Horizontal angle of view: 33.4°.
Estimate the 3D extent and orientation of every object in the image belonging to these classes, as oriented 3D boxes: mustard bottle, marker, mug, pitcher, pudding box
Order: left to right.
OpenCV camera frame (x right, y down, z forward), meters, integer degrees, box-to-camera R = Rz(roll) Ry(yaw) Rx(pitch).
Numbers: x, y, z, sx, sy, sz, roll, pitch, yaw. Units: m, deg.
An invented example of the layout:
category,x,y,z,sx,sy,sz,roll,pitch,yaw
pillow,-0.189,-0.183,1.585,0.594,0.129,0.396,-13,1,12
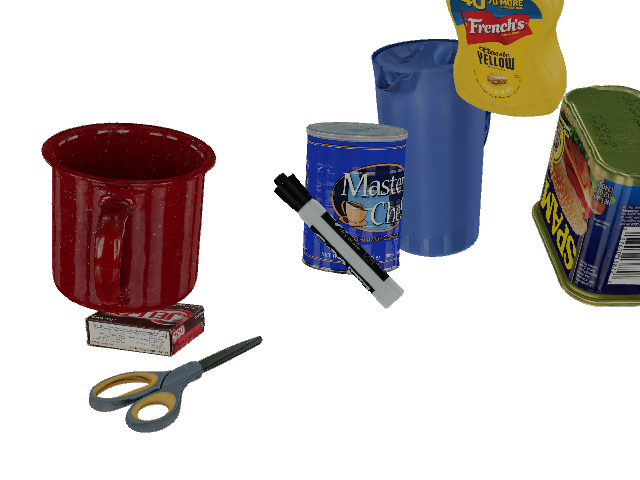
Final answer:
category,x,y,z,sx,sy,sz,roll,pitch,yaw
mug,-0.106,-0.007,0.582,0.093,0.081,0.117,4,24,-6
pudding box,-0.205,0.100,1.255,0.114,0.039,0.090,3,14,18
marker,0.011,-0.001,0.755,0.020,0.121,0.020,-43,-1,-2
pitcher,0.140,-0.113,1.263,0.149,0.243,0.145,-4,25,1
mustard bottle,0.152,-0.190,0.881,0.096,0.058,0.191,17,-34,26

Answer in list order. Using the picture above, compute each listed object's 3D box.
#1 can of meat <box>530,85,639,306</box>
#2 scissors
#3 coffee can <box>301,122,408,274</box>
category,x,y,z,sx,sy,sz,roll,pitch,yaw
can of meat,0.161,-0.027,0.595,0.057,0.084,0.102,0,37,-5
scissors,-0.125,0.140,1.046,0.201,0.016,0.096,-12,32,-29
coffee can,0.034,-0.046,1.092,0.103,0.140,0.103,2,13,-1
